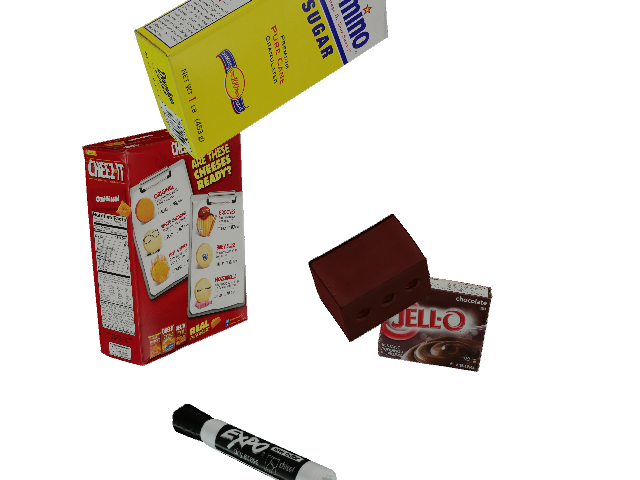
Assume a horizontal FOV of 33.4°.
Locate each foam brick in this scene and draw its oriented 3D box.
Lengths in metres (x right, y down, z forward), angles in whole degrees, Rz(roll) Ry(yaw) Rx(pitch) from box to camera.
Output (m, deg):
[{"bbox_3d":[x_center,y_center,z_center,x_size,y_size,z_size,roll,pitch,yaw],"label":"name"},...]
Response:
[{"bbox_3d":[0.039,0.029,0.814,0.078,0.051,0.053,-30,-36,-10],"label":"foam brick"}]

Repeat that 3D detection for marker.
[{"bbox_3d":[-0.043,0.122,0.625,0.121,0.020,0.020,16,10,38],"label":"marker"}]

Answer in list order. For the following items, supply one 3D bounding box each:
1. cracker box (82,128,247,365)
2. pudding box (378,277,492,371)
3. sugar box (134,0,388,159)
[{"bbox_3d":[-0.153,-0.002,1.077,0.072,0.214,0.163,8,18,35],"label":"cracker box"},{"bbox_3d":[0.123,0.087,1.155,0.113,0.090,0.039,8,23,4],"label":"pudding box"},{"bbox_3d":[-0.033,-0.139,0.720,0.176,0.093,0.048,-34,54,-19],"label":"sugar box"}]
